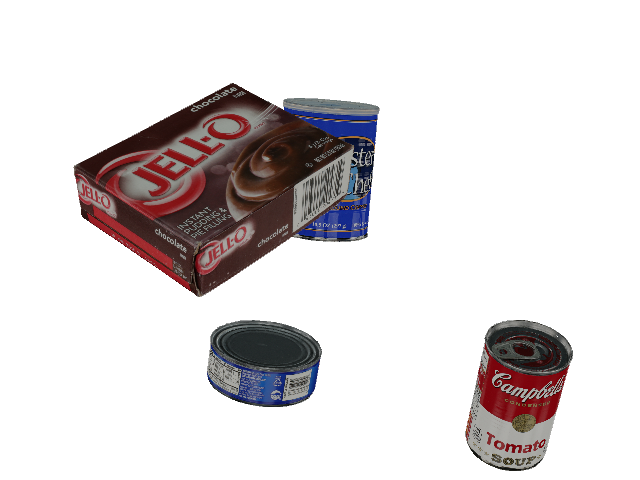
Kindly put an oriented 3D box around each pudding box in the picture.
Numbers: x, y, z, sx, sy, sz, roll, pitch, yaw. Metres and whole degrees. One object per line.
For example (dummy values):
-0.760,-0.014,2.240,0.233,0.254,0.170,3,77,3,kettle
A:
-0.052,-0.030,0.541,0.090,0.039,0.113,31,46,30,pudding box

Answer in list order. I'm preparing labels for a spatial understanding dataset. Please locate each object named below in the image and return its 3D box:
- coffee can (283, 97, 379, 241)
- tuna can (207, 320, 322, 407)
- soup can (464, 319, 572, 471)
0.006,-0.078,1.147,0.103,0.140,0.103,4,12,-1,coffee can
-0.043,0.094,0.817,0.086,0.034,0.086,8,19,-3,tuna can
0.156,0.124,0.850,0.068,0.102,0.068,5,31,-3,soup can
